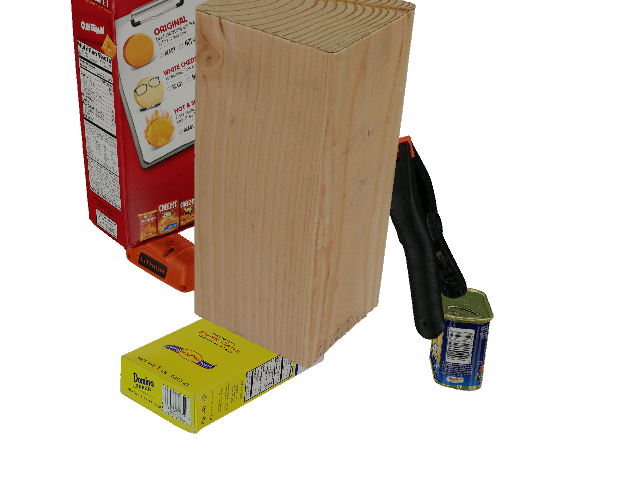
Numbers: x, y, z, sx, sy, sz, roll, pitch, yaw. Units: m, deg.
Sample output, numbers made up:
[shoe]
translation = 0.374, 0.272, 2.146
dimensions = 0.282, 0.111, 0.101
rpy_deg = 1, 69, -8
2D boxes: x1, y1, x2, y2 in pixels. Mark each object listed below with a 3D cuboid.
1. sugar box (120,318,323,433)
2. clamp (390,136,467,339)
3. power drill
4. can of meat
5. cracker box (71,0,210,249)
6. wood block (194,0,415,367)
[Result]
[sugar box]
translation = -0.084, 0.106, 0.964
dimensions = 0.093, 0.048, 0.175
rpy_deg = 22, 32, 32
[clamp]
translation = 0.086, -0.001, 0.922
dimensions = 0.039, 0.171, 0.120
rpy_deg = -17, 19, 17
[power drill]
translation = -0.144, -0.043, 1.108
dimensions = 0.185, 0.188, 0.057
rpy_deg = 28, 37, 34
[can of meat]
translation = 0.151, 0.106, 1.162
dimensions = 0.057, 0.084, 0.102
rpy_deg = 5, 16, 0
[cracker box]
translation = -0.099, -0.120, 0.806
dimensions = 0.163, 0.214, 0.072
rpy_deg = -21, 36, -36
[wood block]
translation = -0.014, -0.042, 0.632
dimensions = 0.091, 0.206, 0.090
rpy_deg = 23, 38, 26
